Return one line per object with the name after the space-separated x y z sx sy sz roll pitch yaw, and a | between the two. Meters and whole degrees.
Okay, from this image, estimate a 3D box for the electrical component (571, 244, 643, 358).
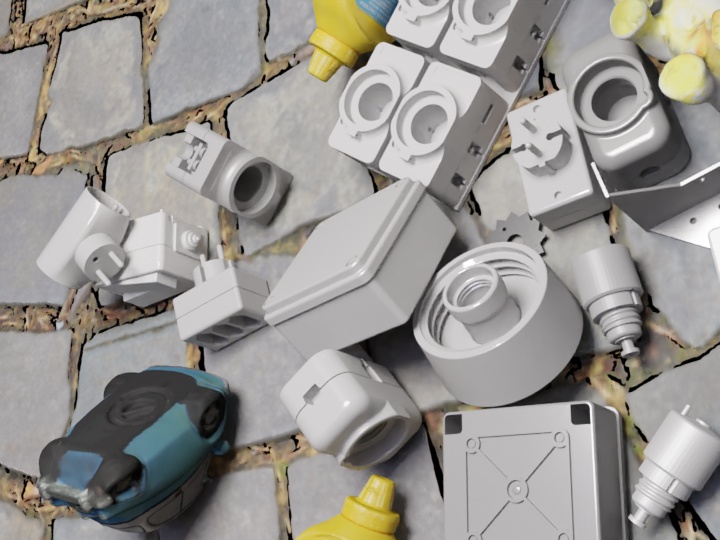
0.166 0.019 0.704 0.040 0.040 0.078 -25 63 25 | electrical component

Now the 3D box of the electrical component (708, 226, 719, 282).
0.265 0.009 0.636 0.100 0.048 0.099 -20 65 28 | electrical component

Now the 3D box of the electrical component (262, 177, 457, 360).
0.000 0.000 0.768 0.109 0.056 0.108 -25 24 42 | electrical component

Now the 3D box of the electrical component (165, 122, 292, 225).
-0.104 -0.077 0.883 0.056 0.089 0.050 30 93 36 | electrical component

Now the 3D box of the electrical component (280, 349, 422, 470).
-0.003 0.100 0.757 0.053 0.095 0.059 -48 56 13 | electrical component

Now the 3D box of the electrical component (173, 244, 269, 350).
-0.116 0.016 0.889 0.066 0.047 0.076 -28 62 24 | electrical component

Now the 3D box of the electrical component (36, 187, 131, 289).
-0.221 -0.017 0.892 0.079 0.044 0.077 42 100 35 | electrical component

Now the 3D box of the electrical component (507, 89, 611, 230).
0.129 -0.081 0.738 0.047 0.076 0.083 -21 65 27 | electrical component

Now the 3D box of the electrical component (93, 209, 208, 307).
-0.176 -0.009 0.927 0.096 0.062 0.061 -13 69 30 | electrical component

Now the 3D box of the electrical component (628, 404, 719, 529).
0.190 0.122 0.656 0.040 0.040 0.078 36 96 36 | electrical component

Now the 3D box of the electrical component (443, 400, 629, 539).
0.112 0.143 0.692 0.109 0.056 0.108 -10 70 31 | electrical component

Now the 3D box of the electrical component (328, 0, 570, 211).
0.065 -0.154 0.813 0.105 0.060 0.186 29 92 36 | electrical component

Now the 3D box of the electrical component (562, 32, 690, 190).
0.177 -0.108 0.725 0.054 0.059 0.095 -26 62 25 | electrical component

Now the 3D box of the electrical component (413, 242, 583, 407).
0.086 0.030 0.716 0.108 0.060 0.108 -24 38 20 | electrical component

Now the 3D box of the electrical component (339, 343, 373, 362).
-0.021 0.059 0.817 0.044 0.044 0.065 -49 60 12 | electrical component
